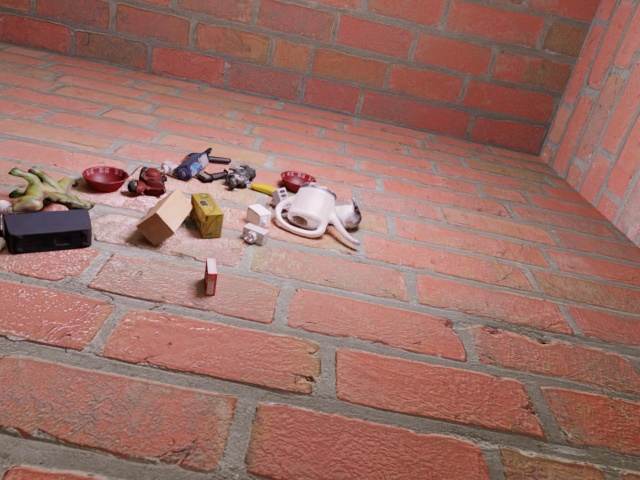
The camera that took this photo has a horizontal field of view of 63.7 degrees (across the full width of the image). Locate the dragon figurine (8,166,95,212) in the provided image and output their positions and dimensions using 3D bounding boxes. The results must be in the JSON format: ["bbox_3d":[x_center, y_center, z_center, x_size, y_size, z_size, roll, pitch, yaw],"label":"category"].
[{"bbox_3d":[-0.862,-0.145,1.703,0.243,0.121,0.413,27,16,10],"label":"dragon figurine"}]

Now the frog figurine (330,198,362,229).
[{"bbox_3d":[0.081,-0.092,2.042,0.159,0.120,0.140,-24,37,7],"label":"frog figurine"}]

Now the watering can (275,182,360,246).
[{"bbox_3d":[0.006,-0.098,1.947,0.348,0.102,0.229,16,60,8],"label":"watering can"}]
